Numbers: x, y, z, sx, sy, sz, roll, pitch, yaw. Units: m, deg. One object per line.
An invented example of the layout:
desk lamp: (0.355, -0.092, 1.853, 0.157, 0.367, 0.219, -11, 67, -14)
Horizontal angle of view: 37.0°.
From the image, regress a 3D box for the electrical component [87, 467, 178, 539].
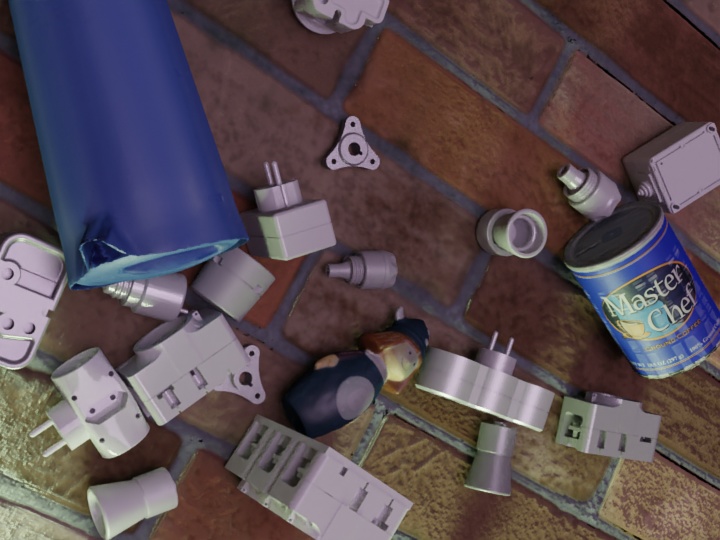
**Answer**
electrical component: (-0.180, 0.184, 0.862, 0.065, 0.044, 0.044, -16, 100, -29)

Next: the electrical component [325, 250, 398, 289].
electrical component: (0.000, 0.000, 0.939, 0.061, 0.035, 0.035, -1, 94, -23)

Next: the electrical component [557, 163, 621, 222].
electrical component: (0.217, -0.078, 1.033, 0.062, 0.043, 0.043, 35, 79, -23)

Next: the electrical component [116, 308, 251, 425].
electrical component: (-0.144, 0.073, 0.865, 0.089, 0.050, 0.055, -35, 108, -20)

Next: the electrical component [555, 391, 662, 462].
electrical component: (0.245, 0.152, 1.058, 0.089, 0.050, 0.055, 12, 89, -26)

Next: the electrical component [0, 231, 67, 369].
electrical component: (-0.259, 0.021, 0.802, 0.054, 0.059, 0.095, 25, 82, -25)

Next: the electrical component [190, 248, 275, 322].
electrical component: (-0.105, 0.010, 0.879, 0.055, 0.055, 0.047, 40, 80, -22)

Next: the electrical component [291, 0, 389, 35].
electrical component: (-0.023, -0.229, 0.901, 0.078, 0.057, 0.058, 22, 84, -25)

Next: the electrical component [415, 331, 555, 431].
electrical component: (0.122, 0.094, 0.994, 0.138, 0.052, 0.073, 22, 83, -25)

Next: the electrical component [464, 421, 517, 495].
electrical component: (0.125, 0.175, 1.008, 0.044, 0.044, 0.065, 15, 82, -26)

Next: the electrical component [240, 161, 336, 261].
electrical component: (-0.065, -0.052, 0.878, 0.047, 0.083, 0.075, -18, 101, -23)

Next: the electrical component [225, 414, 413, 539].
electrical component: (-0.040, 0.176, 0.867, 0.089, 0.150, 0.061, 38, 76, -23)

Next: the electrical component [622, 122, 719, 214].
electrical component: (0.309, -0.099, 1.070, 0.096, 0.061, 0.061, -31, 106, -13)

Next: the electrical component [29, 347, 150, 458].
electrical component: (-0.217, 0.113, 0.837, 0.079, 0.043, 0.077, -34, 107, -20)

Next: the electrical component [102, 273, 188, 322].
electrical component: (-0.174, 0.015, 0.853, 0.078, 0.040, 0.040, 17, 86, -25)

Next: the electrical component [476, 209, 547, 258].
electrical component: (0.139, -0.035, 0.992, 0.045, 0.055, 0.045, -2, 94, -26)
